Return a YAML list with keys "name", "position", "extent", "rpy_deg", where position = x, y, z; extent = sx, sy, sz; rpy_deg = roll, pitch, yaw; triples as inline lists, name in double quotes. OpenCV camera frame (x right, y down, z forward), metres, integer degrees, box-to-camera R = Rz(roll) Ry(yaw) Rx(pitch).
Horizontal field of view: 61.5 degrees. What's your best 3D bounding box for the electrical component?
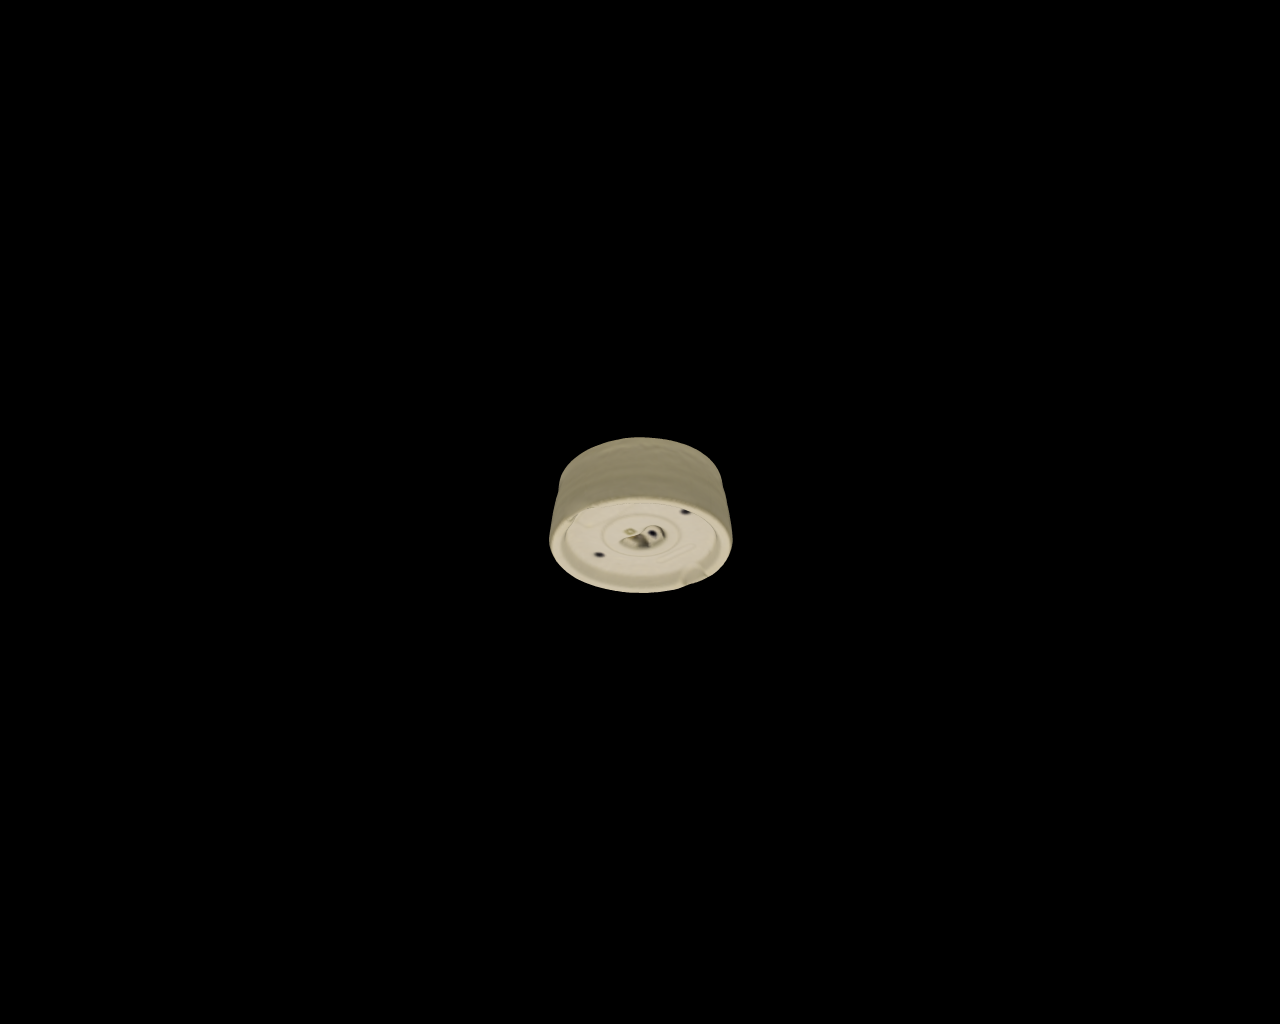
- name: "electrical component"
  position: [0.001, -0.003, 0.650]
  extent: [0.108, 0.060, 0.108]
  rpy_deg: [0, -34, 0]
